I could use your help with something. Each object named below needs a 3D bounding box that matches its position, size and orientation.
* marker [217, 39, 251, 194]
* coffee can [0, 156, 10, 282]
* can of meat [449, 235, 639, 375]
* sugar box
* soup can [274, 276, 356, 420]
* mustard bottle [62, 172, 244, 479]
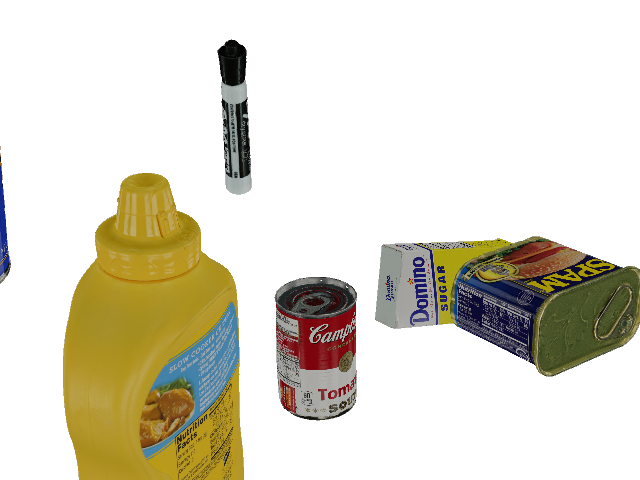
[{"bbox_3d":[-0.058,-0.083,0.732,0.020,0.121,0.020,0,42,-1],"label":"marker"},{"bbox_3d":[-0.224,-0.046,0.573,0.103,0.140,0.103,3,25,-1],"label":"coffee can"},{"bbox_3d":[0.149,0.040,0.712,0.101,0.057,0.084,-16,26,-33],"label":"can of meat"},{"bbox_3d":[0.150,0.049,1.247,0.175,0.093,0.048,-4,14,-33],"label":"sugar box"},{"bbox_3d":[-0.003,0.091,0.898,0.068,0.102,0.068,-1,25,0],"label":"soup can"},{"bbox_3d":[-0.068,0.062,0.449,0.058,0.192,0.096,14,30,22],"label":"mustard bottle"}]
